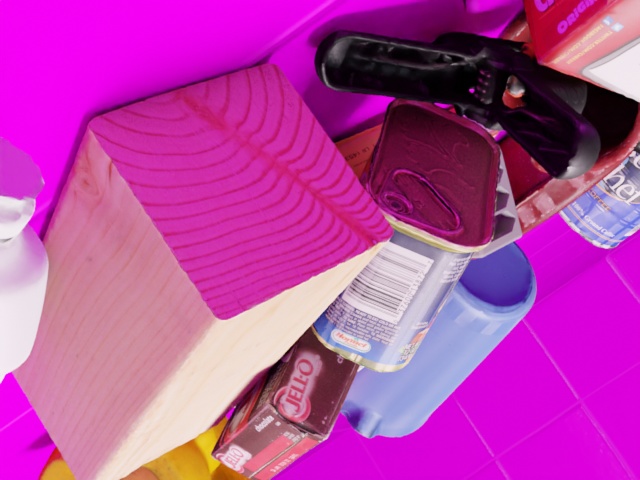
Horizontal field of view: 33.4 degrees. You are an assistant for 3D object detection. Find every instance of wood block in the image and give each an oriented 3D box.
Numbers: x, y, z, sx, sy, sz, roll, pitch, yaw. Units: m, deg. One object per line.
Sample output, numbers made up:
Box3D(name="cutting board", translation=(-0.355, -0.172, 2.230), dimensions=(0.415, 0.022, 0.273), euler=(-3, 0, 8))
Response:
Box3D(name="wood block", translation=(-0.066, 0.027, 0.474), dimensions=(0.090, 0.091, 0.206), euler=(-25, 164, -35))

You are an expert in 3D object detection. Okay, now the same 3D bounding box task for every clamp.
Box3D(name="clamp", translation=(0.068, -0.073, 0.486), dimensions=(0.039, 0.120, 0.171), euler=(-66, 174, 19))

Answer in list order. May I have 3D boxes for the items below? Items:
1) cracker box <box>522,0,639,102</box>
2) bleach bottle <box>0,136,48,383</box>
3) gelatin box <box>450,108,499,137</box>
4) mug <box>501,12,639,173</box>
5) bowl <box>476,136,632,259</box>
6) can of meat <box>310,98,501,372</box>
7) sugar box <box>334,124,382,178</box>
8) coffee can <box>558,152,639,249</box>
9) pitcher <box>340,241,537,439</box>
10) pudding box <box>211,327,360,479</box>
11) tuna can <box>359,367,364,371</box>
Box3D(name="cracker box", translation=(0.221, -0.118, 0.470), dimensions=(0.213, 0.072, 0.164), euler=(12, 147, -31))
Box3D(name="bleach bottle", translation=(-0.175, 0.057, 0.364), dimensions=(0.102, 0.068, 0.251), euler=(21, 125, -35))
Box3D(name="gelatin box", translation=(0.061, -0.043, 0.667), dimensions=(0.073, 0.030, 0.089), euler=(-27, 165, -29))
Box3D(name="mug", translation=(0.153, -0.086, 0.592), dimensions=(0.081, 0.093, 0.117), euler=(-30, 150, -39))
Box3D(name="bowl", translation=(0.167, -0.052, 0.835), dimensions=(0.162, 0.055, 0.162), euler=(-32, 167, -9))
Box3D(name="can of meat", translation=(0.037, -0.002, 0.488), dimensions=(0.102, 0.057, 0.084), euler=(-73, -173, -53))
Box3D(name="sugar box", translation=(-0.004, 0.001, 0.631), dimensions=(0.093, 0.048, 0.176), euler=(-24, 163, -24))
Box3D(name="coffee can", translation=(0.276, -0.073, 0.920), dimensions=(0.102, 0.103, 0.141), euler=(-17, 159, -51))
Box3D(name="pitcher", translation=(0.108, 0.079, 1.053), dimensions=(0.144, 0.149, 0.243), euler=(-7, 151, -31))
Box3D(name="pudding box", translation=(-0.008, 0.063, 0.558), dimensions=(0.113, 0.039, 0.090), euler=(-61, -172, -34))
Box3D(name="tuna can", translation=(0.004, 0.062, 0.787), dimensions=(0.034, 0.086, 0.086), euler=(-38, 167, 25))
